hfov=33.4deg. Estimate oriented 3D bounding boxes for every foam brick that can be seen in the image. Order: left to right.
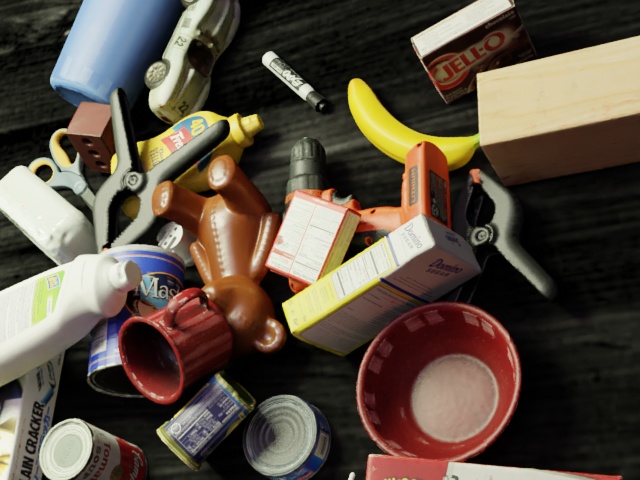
[{"bbox_3d":[-0.268,-0.126,1.321,0.053,0.078,0.051,9,59,23],"label":"foam brick"}]

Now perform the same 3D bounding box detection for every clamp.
[{"bbox_3d":[-0.196,-0.067,1.222,0.165,0.036,0.210,11,81,24],"label":"clamp"},{"bbox_3d":[0.177,0.005,1.055,0.120,0.039,0.171,-9,64,28],"label":"clamp"}]

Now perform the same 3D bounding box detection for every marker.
[{"bbox_3d":[-0.029,-0.188,1.271,0.020,0.020,0.121,-45,54,1],"label":"marker"}]

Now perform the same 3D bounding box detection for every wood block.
[{"bbox_3d":[0.267,-0.128,1.046,0.206,0.090,0.090,-10,61,23],"label":"wood block"}]

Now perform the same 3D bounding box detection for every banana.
[{"bbox_3d":[0.094,-0.118,1.165,0.198,0.037,0.069,28,72,34],"label":"banana"}]

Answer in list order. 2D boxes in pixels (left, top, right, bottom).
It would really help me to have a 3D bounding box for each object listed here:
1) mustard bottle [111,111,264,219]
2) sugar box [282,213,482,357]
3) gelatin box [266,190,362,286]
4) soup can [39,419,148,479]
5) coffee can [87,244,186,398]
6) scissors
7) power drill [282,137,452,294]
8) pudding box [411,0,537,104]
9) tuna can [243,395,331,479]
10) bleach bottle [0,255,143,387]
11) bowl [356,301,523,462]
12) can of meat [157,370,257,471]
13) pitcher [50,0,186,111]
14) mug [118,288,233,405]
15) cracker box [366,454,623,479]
[{"bbox_3d":[-0.153,-0.099,1.267,0.192,0.058,0.096,-25,58,14],"label":"mustard bottle"},{"bbox_3d":[0.059,0.047,1.043,0.176,0.093,0.048,-36,54,22],"label":"sugar box"},{"bbox_3d":[-0.007,0.001,1.089,0.073,0.030,0.089,21,89,39],"label":"gelatin box"},{"bbox_3d":[-0.236,0.232,1.116,0.069,0.102,0.068,-12,60,21],"label":"soup can"},{"bbox_3d":[-0.200,0.090,1.169,0.103,0.102,0.140,-14,60,21],"label":"coffee can"},{"bbox_3d":[-0.320,-0.060,1.359,0.096,0.016,0.202,-33,55,11],"label":"scissors"},{"bbox_3d":[0.044,-0.043,1.123,0.188,0.057,0.184,-16,65,33],"label":"power drill"},{"bbox_3d":[0.164,-0.206,1.138,0.113,0.090,0.039,-30,55,10],"label":"pudding box"},{"bbox_3d":[-0.034,0.200,1.071,0.086,0.033,0.086,-12,61,22],"label":"tuna can"},{"bbox_3d":[-0.291,0.085,1.133,0.251,0.068,0.102,-23,56,27],"label":"bleach bottle"},{"bbox_3d":[0.118,0.141,1.008,0.162,0.055,0.162,-12,61,22],"label":"bowl"},{"bbox_3d":[-0.112,0.180,1.082,0.057,0.102,0.084,44,86,2],"label":"can of meat"},{"bbox_3d":[-0.251,-0.280,1.377,0.145,0.149,0.243,21,79,18],"label":"pitcher"},{"bbox_3d":[-0.139,0.096,1.066,0.093,0.081,0.117,32,127,27],"label":"mug"},{"bbox_3d":[0.141,0.274,0.892,0.214,0.072,0.164,2,66,11],"label":"cracker box"}]
